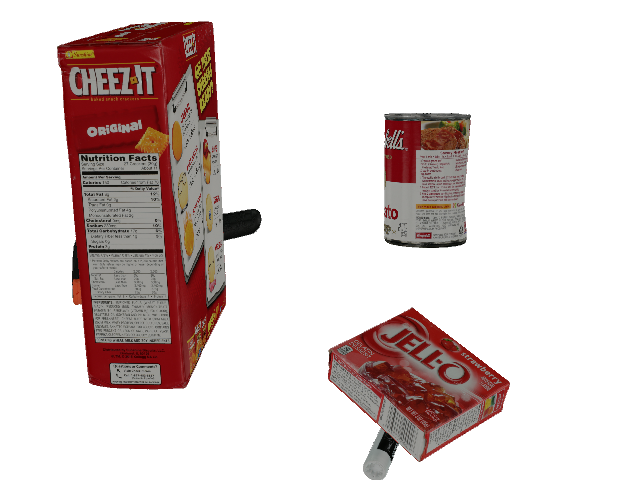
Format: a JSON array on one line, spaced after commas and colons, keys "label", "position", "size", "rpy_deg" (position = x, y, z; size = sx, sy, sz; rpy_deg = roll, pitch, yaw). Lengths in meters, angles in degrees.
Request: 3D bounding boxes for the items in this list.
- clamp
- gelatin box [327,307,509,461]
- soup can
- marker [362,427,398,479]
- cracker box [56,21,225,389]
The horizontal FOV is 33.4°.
[{"label": "clamp", "position": [-0.179, -0.007, 1.033], "size": [0.165, 0.036, 0.209], "rpy_deg": [25, 39, 22]}, {"label": "gelatin box", "position": [0.059, 0.086, 0.663], "size": [0.073, 0.030, 0.089], "rpy_deg": [-23, 45, -33]}, {"label": "soup can", "position": [0.084, -0.049, 0.848], "size": [0.068, 0.102, 0.068], "rpy_deg": [0, 9, 0]}, {"label": "marker", "position": [0.059, 0.150, 0.859], "size": [0.020, 0.020, 0.121], "rpy_deg": [0, 24, 20]}, {"label": "cracker box", "position": [-0.112, -0.031, 0.705], "size": [0.072, 0.214, 0.164], "rpy_deg": [-1, 15, 5]}]
